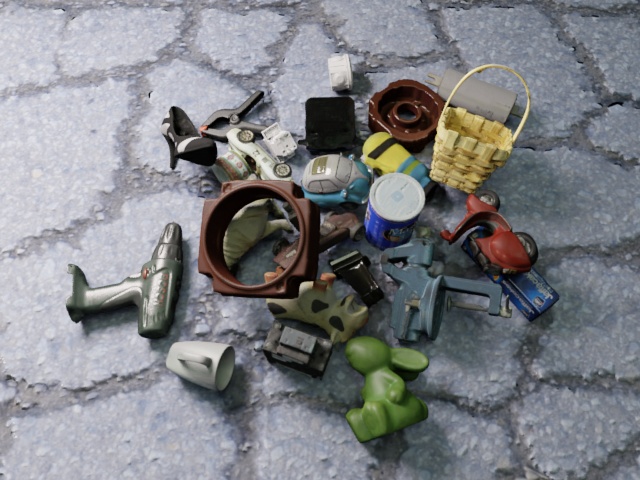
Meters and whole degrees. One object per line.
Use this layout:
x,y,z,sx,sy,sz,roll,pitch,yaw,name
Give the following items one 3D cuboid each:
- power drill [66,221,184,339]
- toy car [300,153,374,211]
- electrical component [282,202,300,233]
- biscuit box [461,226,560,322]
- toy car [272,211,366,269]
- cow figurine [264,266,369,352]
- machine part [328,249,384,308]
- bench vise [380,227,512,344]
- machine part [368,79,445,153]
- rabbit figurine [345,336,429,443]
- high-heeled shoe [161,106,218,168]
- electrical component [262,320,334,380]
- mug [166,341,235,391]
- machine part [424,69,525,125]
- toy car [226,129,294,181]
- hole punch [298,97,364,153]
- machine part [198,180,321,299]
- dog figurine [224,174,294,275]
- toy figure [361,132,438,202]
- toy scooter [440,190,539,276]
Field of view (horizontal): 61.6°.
-0.366,0.076,1.023,0.207,0.086,0.232,-2,67,-10,power drill
0.023,-0.126,1.087,0.162,0.102,0.109,1,60,24,toy car
-0.046,-0.049,1.091,0.021,0.094,0.063,-31,32,14,electrical component
0.368,0.060,1.047,0.059,0.062,0.203,-34,69,-15,biscuit box
-0.002,-0.003,1.038,0.202,0.053,0.089,-28,42,-33,toy car
-0.006,0.125,0.988,0.195,0.085,0.127,9,108,17,cow figurine
0.074,0.071,1.033,0.084,0.039,0.139,-17,42,-14,machine part
0.230,0.090,0.988,0.241,0.128,0.223,8,71,22,bench vise
0.195,-0.278,1.207,0.179,0.056,0.179,0,64,-1,machine part
0.112,0.239,0.925,0.159,0.121,0.170,-16,69,-16,rabbit figurine
-0.263,-0.226,1.101,0.086,0.249,0.145,9,83,-38,high-heeled shoe
-0.037,0.192,0.938,0.115,0.134,0.058,18,67,5,electrical component
-0.218,0.215,0.944,0.107,0.109,0.081,7,75,16,mug
0.354,-0.324,1.220,0.243,0.079,0.079,25,67,9,machine part
-0.123,-0.159,1.134,0.056,0.073,0.202,-38,71,-21,toy car
0.021,-0.251,1.185,0.142,0.092,0.115,-1,95,-4,hole punch
-0.105,0.000,0.933,0.202,0.087,0.201,1,80,12,machine part
-0.172,-0.028,1.068,0.190,0.121,0.172,-34,36,2,dog figurine
0.168,-0.153,1.132,0.180,0.082,0.089,36,85,17,toy figure
0.306,-0.002,1.001,0.135,0.075,0.184,-24,64,-10,toy scooter
